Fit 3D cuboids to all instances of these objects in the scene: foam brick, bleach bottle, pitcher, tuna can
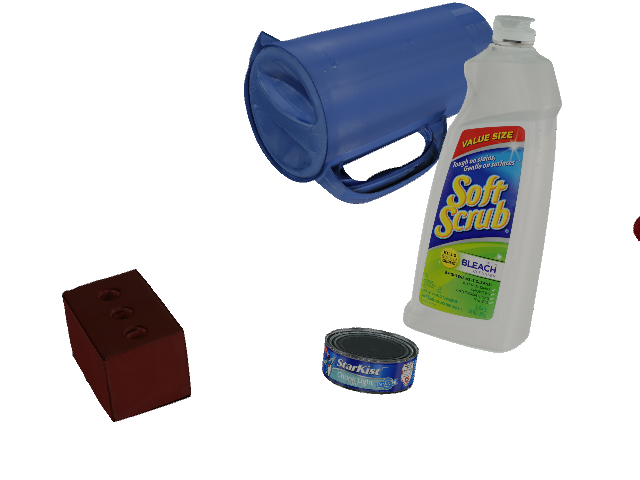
[{"bbox_3d":[-0.121,0.064,0.663,0.052,0.051,0.078,-18,37,-26],"label":"foam brick"},{"bbox_3d":[0.127,-0.046,0.821,0.103,0.251,0.067,15,21,31],"label":"bleach bottle"},{"bbox_3d":[0.062,-0.144,1.039,0.242,0.149,0.145,-22,31,-30],"label":"pitcher"},{"bbox_3d":[0.044,0.109,0.968,0.086,0.034,0.086,6,13,-2],"label":"tuna can"}]

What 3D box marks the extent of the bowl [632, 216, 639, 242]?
[{"bbox_3d":[0.417,0.016,1.149,0.162,0.055,0.162,-1,25,0],"label":"bowl"}]
